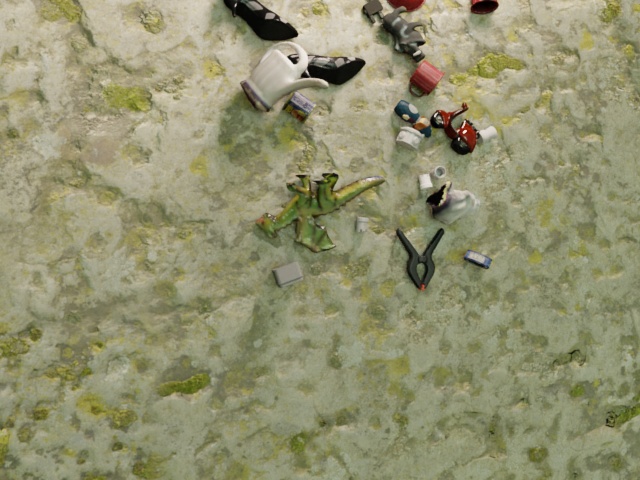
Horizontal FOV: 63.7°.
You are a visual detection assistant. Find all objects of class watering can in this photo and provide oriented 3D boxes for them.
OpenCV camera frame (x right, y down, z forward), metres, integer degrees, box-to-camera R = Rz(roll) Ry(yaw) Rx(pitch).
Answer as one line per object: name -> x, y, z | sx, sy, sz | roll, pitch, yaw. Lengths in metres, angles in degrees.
watering can -> -0.116, -0.468, 1.521 | 0.223, 0.355, 0.102 | -43, 136, 10

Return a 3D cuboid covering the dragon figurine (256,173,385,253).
dragon figurine -> 0.005, -0.081, 1.613 | 0.410, 0.123, 0.240 | -1, 105, -9

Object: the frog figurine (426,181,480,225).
frog figurine -> 0.445, -0.104, 1.673 | 0.158, 0.125, 0.135 | 27, 116, -17
